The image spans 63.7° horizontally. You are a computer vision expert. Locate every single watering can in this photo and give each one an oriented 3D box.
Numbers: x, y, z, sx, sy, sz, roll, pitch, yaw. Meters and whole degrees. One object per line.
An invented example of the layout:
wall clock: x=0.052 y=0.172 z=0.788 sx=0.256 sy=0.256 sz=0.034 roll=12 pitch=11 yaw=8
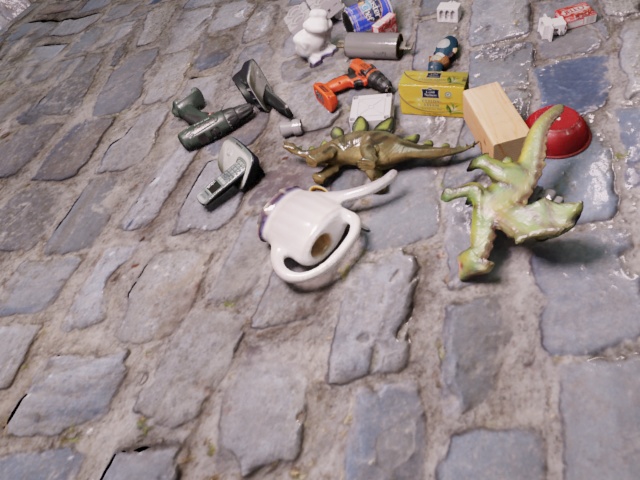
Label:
watering can: x=0.003 y=-0.057 z=1.139 sx=0.226 sy=0.352 sz=0.102 roll=27 pitch=-25 yaw=31

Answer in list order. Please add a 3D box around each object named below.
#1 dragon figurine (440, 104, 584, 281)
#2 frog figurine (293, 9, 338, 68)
dragon figurine: x=0.401 y=-0.086 z=1.006 sx=0.120 sy=0.409 sz=0.247 roll=40 pitch=8 yaw=-44
frog figurine: x=-0.022 y=-0.640 z=1.597 sx=0.138 sy=0.125 sz=0.156 roll=-25 pitch=-42 yaw=-5
